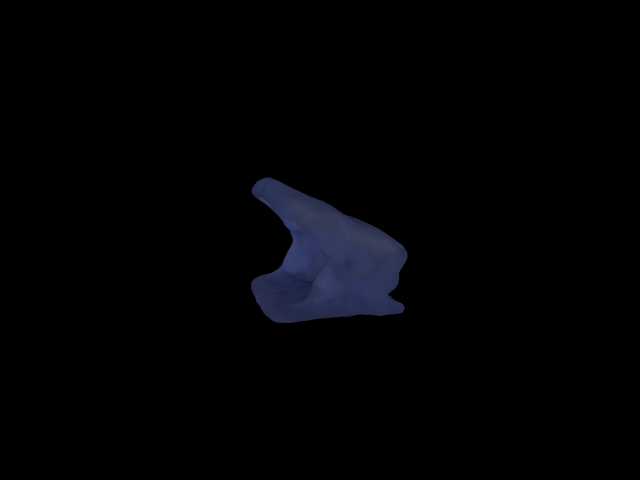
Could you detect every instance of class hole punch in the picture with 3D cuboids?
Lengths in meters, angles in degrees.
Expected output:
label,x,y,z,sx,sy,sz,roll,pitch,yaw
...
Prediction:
label,x,y,z,sx,sy,sz,roll,pitch,yaw
hole punch,0.004,0.001,0.400,0.101,0.091,0.108,-3,11,-16
